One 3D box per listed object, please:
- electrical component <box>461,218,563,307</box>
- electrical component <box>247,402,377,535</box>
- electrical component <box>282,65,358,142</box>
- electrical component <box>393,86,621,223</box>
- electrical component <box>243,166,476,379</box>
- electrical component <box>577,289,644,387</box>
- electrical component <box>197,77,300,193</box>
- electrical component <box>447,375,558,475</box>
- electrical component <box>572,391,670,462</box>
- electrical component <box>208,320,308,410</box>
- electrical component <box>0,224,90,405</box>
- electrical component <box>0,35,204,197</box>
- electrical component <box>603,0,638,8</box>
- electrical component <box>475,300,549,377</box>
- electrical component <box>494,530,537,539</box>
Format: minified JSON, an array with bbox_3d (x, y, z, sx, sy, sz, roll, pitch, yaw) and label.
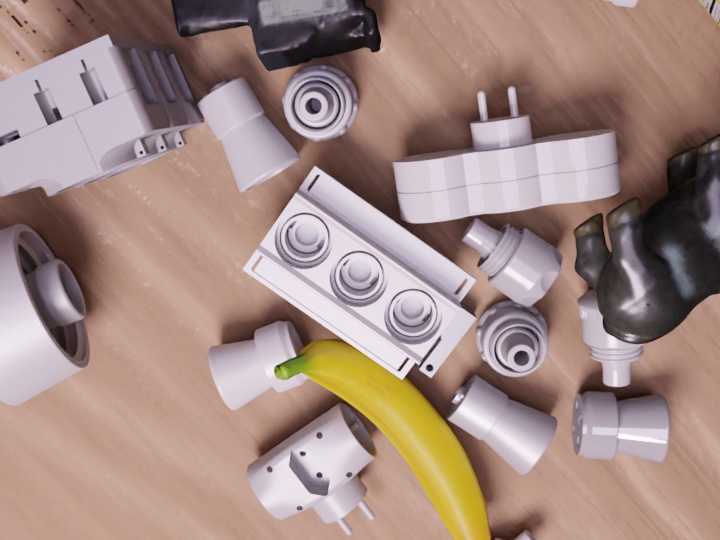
[{"bbox_3d":[0.094,-0.009,0.685,0.062,0.043,0.043,34,100,-4],"label":"electrical component"},{"bbox_3d":[-0.022,0.141,0.718,0.077,0.043,0.079,-35,98,8],"label":"electrical component"},{"bbox_3d":[-0.026,-0.102,0.661,0.048,0.062,0.048,0,101,2],"label":"electrical component"},{"bbox_3d":[0.089,-0.076,0.668,0.138,0.052,0.073,-8,101,3],"label":"electrical component"},{"bbox_3d":[0.000,0.000,0.680,0.121,0.063,0.078,35,100,-5],"label":"electrical component"},{"bbox_3d":[0.165,0.043,0.692,0.048,0.048,0.062,-4,104,2],"label":"electrical component"},{"bbox_3d":[-0.073,-0.087,0.677,0.044,0.044,0.065,-30,94,7],"label":"electrical component"},{"bbox_3d":[0.091,0.099,0.709,0.065,0.044,0.044,33,100,0],"label":"electrical component"},{"bbox_3d":[0.170,0.102,0.704,0.055,0.045,0.045,3,101,2],"label":"electrical component"},{"bbox_3d":[-0.065,0.061,0.703,0.055,0.045,0.045,-21,100,5],"label":"electrical component"},{"bbox_3d":[-0.207,0.023,0.671,0.060,0.108,0.108,-23,100,0],"label":"electrical component"},{"bbox_3d":[-0.152,-0.086,0.623,0.089,0.150,0.061,-22,98,6],"label":"electrical component"},{"bbox_3d":[0.147,-0.182,0.652,0.046,0.040,0.040,8,101,5],"label":"electrical component"},{"bbox_3d":[0.100,0.048,0.687,0.048,0.062,0.048,0,101,2],"label":"electrical component"},{"bbox_3d":[0.095,0.202,0.727,0.062,0.043,0.043,-42,97,8],"label":"electrical component"}]
